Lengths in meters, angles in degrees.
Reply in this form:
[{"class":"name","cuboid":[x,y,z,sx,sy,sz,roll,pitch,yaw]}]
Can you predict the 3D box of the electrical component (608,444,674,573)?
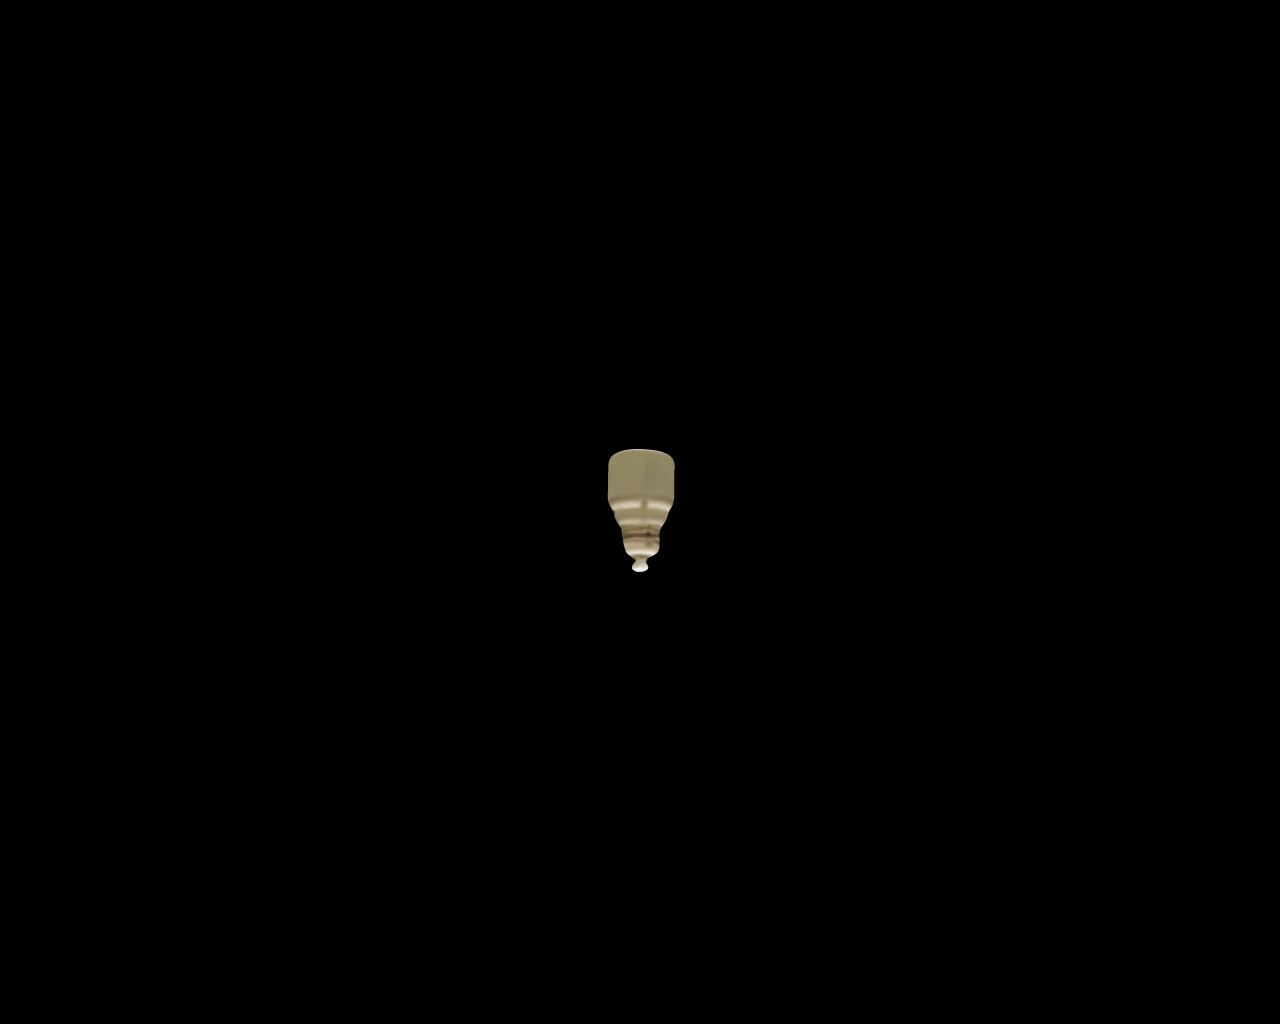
[{"class":"electrical component","cuboid":[0.001,-0.003,0.650,0.040,0.078,0.040,0,-11,0]}]
